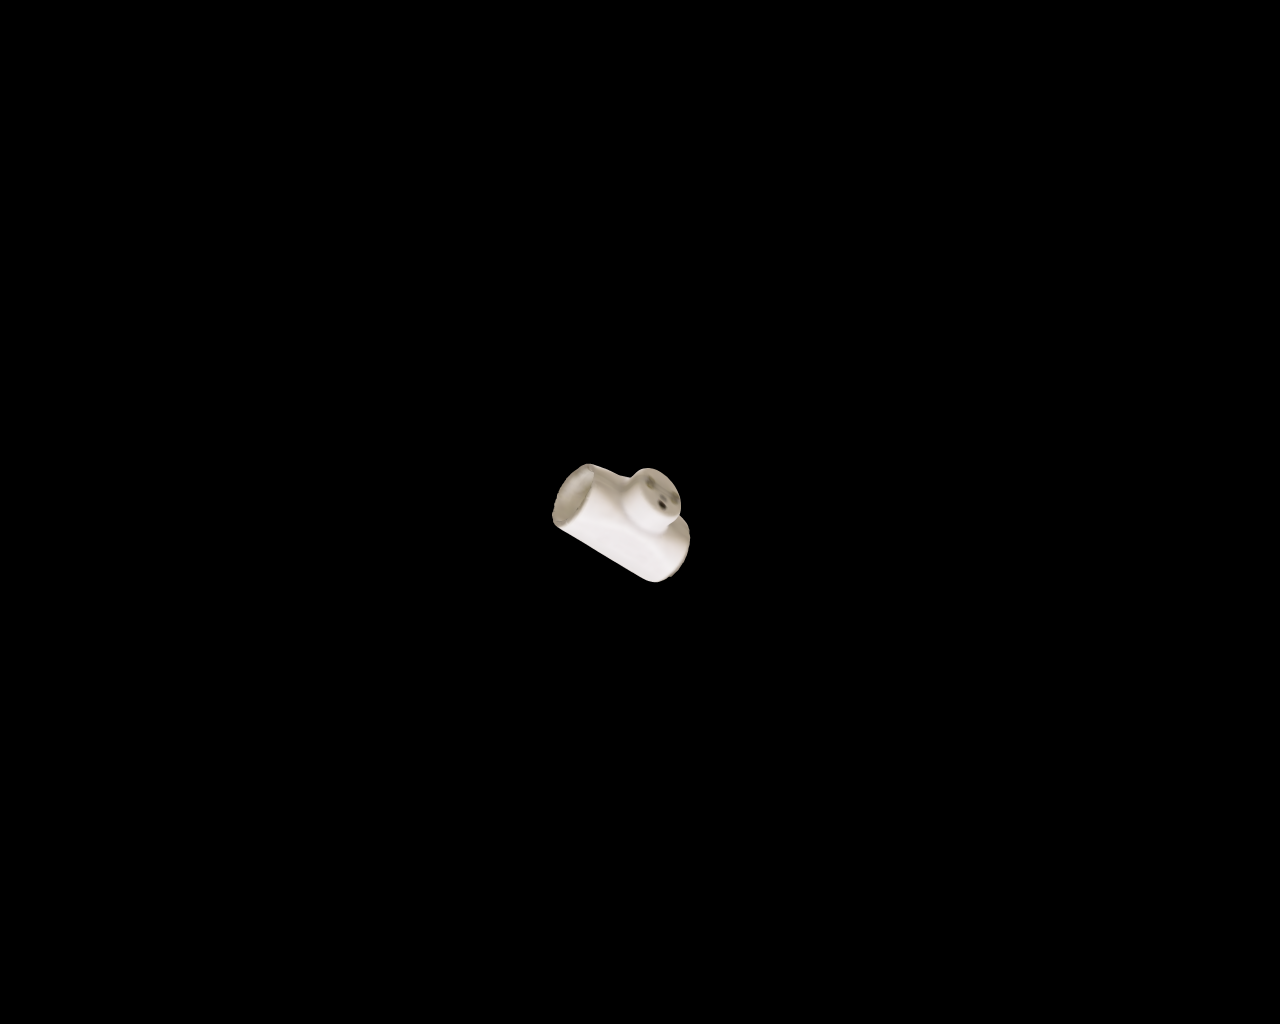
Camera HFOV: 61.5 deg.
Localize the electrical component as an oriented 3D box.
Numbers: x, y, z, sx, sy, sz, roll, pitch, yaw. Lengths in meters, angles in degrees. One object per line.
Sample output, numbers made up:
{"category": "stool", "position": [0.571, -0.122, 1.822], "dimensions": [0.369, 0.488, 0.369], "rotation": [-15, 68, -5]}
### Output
{"category": "electrical component", "position": [0.001, -0.003, 0.650], "dimensions": [0.077, 0.044, 0.079], "rotation": [32, -54, -27]}
